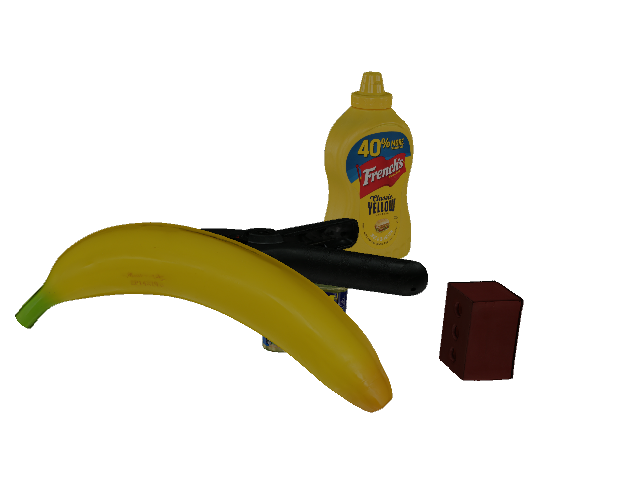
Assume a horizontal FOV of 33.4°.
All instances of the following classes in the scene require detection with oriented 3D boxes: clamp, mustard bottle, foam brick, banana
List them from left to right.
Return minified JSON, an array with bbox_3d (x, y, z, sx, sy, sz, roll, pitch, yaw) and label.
[{"bbox_3d":[-0.054,0.031,0.547,0.198,0.070,0.037,13,11,5],"label":"banana"},{"bbox_3d":[-0.035,0.013,0.783,0.209,0.036,0.165,-2,13,-23],"label":"clamp"},{"bbox_3d":[0.049,-0.073,1.072,0.096,0.192,0.058,-9,19,-30],"label":"mustard bottle"},{"bbox_3d":[0.143,0.080,0.956,0.051,0.078,0.053,-2,18,-20],"label":"foam brick"}]

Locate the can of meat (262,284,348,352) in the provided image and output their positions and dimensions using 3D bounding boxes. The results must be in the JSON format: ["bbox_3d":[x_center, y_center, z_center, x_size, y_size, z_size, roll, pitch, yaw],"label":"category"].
[{"bbox_3d":[-0.019,0.085,1.257,0.102,0.084,0.057,3,15,-4],"label":"can of meat"}]
